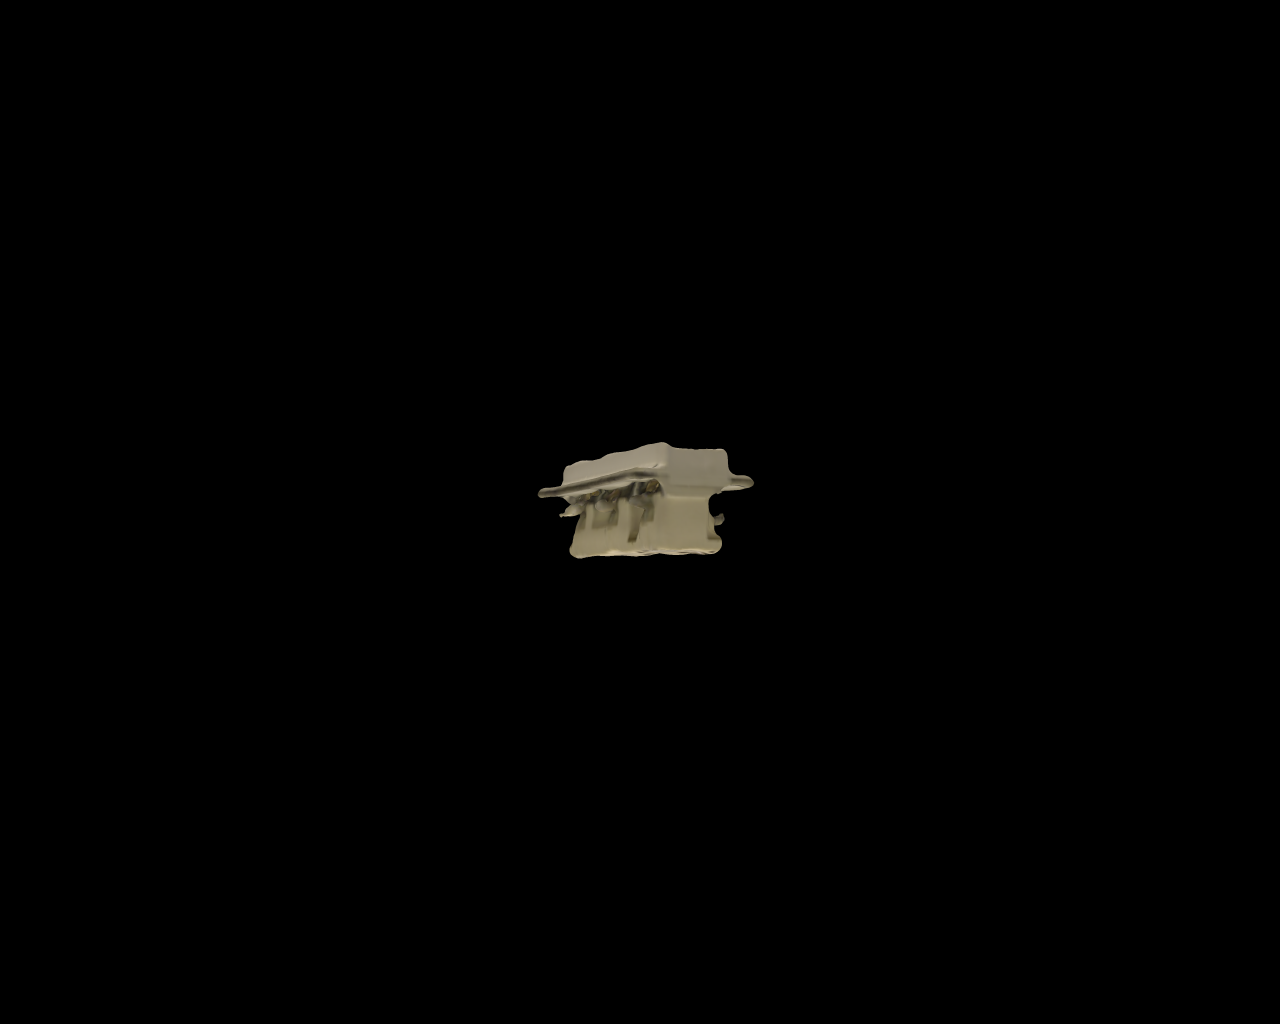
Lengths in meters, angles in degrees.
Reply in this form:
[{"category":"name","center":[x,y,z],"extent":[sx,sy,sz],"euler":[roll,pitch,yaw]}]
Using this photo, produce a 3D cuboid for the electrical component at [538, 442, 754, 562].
[{"category":"electrical component","center":[0.001,-0.003,0.650],"extent":[0.079,0.063,0.121],"euler":[3,-5,-32]}]
